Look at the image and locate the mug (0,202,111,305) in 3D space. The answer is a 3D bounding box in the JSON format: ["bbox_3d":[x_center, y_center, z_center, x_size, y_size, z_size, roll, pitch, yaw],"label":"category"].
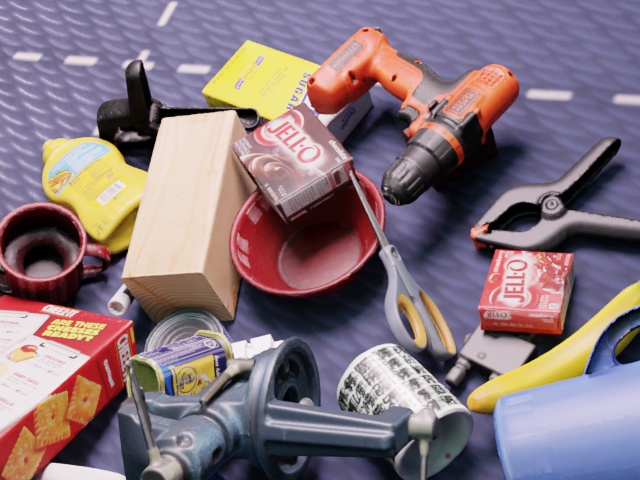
[{"bbox_3d":[-0.280,0.020,1.125,0.117,0.082,0.093,-1,62,-11],"label":"mug"}]

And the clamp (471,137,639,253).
[{"bbox_3d":[0.228,-0.036,1.023,0.171,0.039,0.120,-10,51,12],"label":"clamp"}]

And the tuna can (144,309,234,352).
[{"bbox_3d":[-0.128,0.111,1.043,0.086,0.033,0.086,-10,52,12],"label":"tuna can"}]

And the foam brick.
[{"bbox_3d":[0.133,-0.100,1.095,0.078,0.053,0.051,-30,51,-3],"label":"foam brick"}]

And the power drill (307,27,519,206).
[{"bbox_3d":[0.077,-0.129,1.067,0.188,0.057,0.184,33,66,33],"label":"power drill"}]

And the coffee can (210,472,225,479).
[{"bbox_3d":[-0.093,0.253,0.881,0.140,0.102,0.102,32,70,35],"label":"coffee can"}]

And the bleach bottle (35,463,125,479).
[{"bbox_3d":[-0.233,0.321,0.907,0.103,0.068,0.250,2,58,22],"label":"bleach bottle"}]

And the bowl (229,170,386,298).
[{"bbox_3d":[-0.007,0.001,1.068,0.162,0.055,0.162,-10,52,12],"label":"bowl"}]

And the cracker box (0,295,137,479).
[{"bbox_3d":[-0.297,0.142,1.004,0.164,0.072,0.213,9,30,24],"label":"cracker box"}]

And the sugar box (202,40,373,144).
[{"bbox_3d":[-0.038,-0.161,1.207,0.176,0.048,0.093,23,65,33],"label":"sugar box"}]

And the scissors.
[{"bbox_3d":[0.060,0.025,0.971,0.016,0.096,0.202,-36,81,27],"label":"scissors"}]

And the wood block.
[{"bbox_3d":[-0.129,-0.025,1.108,0.090,0.090,0.206,-4,54,17],"label":"wood block"}]

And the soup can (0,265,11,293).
[{"bbox_3d":[-0.385,0.027,1.175,0.102,0.068,0.068,-3,54,18],"label":"soup can"}]

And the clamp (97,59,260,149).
[{"bbox_3d":[-0.192,-0.141,1.183,0.210,0.164,0.036,-10,66,42],"label":"clamp"}]

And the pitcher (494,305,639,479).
[{"bbox_3d":[0.261,0.140,0.823,0.243,0.145,0.149,-13,38,13],"label":"pitcher"}]

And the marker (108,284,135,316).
[{"bbox_3d":[-0.186,0.040,1.094,0.020,0.020,0.121,-4,26,16],"label":"marker"}]

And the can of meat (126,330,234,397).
[{"bbox_3d":[-0.123,0.141,0.955,0.058,0.102,0.083,5,15,44],"label":"can of meat"}]

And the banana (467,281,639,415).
[{"bbox_3d":[0.213,0.095,0.914,0.198,0.069,0.037,-38,35,-3],"label":"banana"}]

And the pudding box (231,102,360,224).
[{"bbox_3d":[-0.026,-0.079,1.072,0.090,0.039,0.114,-32,50,-5],"label":"pudding box"}]

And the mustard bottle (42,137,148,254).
[{"bbox_3d":[-0.258,-0.065,1.204,0.096,0.058,0.192,-44,53,-14],"label":"mustard bottle"}]

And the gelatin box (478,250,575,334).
[{"bbox_3d":[0.188,0.046,0.967,0.073,0.030,0.089,3,37,22],"label":"gelatin box"}]
